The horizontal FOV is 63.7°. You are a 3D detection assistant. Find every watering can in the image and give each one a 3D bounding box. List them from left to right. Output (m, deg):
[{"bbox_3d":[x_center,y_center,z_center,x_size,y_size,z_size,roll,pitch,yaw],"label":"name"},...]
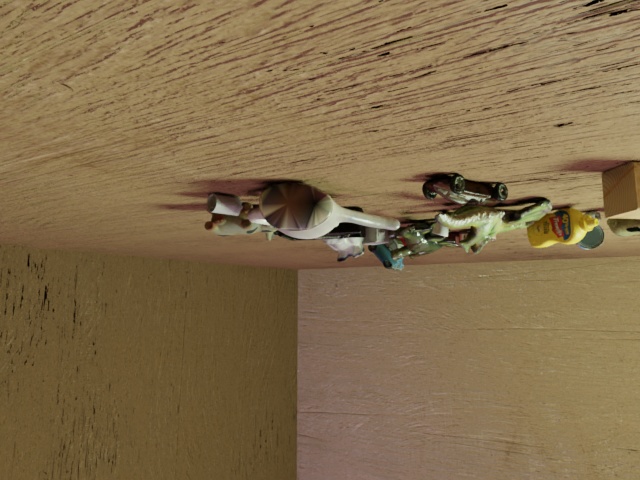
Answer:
[{"bbox_3d":[0.003,-0.057,1.129,0.347,0.105,0.223,1,172,7],"label":"watering can"}]

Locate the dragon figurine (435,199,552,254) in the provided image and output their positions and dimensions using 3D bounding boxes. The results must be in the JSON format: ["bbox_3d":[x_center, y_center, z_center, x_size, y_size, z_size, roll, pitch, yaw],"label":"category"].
[{"bbox_3d":[0.447,-0.061,1.283,0.241,0.123,0.409,-23,166,23],"label":"dragon figurine"}]

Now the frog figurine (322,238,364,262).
[{"bbox_3d":[0.062,-0.019,1.621,0.157,0.124,0.137,47,156,-27],"label":"frog figurine"}]
